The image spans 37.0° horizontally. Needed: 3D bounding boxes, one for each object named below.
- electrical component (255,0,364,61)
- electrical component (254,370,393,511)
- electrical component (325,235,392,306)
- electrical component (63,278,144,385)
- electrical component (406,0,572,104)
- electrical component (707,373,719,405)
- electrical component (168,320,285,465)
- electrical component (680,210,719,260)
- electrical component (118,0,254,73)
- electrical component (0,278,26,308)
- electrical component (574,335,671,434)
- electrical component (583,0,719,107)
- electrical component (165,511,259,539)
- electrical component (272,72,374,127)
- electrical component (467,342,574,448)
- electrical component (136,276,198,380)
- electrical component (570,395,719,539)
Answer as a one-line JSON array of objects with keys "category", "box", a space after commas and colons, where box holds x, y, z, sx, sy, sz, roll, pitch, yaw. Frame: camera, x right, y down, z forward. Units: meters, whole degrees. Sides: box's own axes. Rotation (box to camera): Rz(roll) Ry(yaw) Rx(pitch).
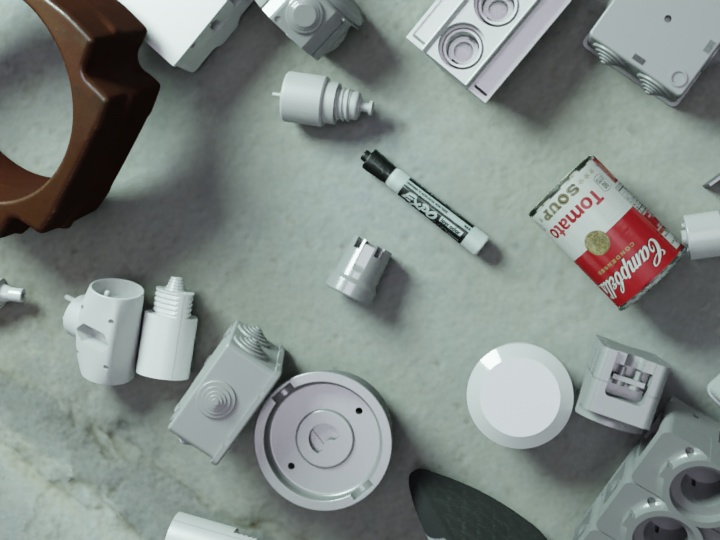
[{"category": "electrical component", "box": [-0.040, -0.205, 0.833, 0.051, 0.080, 0.080, -44, 86, 13]}, {"category": "electrical component", "box": [-0.025, 0.130, 0.852, 0.108, 0.060, 0.108, 0, 92, 8]}, {"category": "electrical component", "box": [0.000, 0.000, 0.855, 0.040, 0.040, 0.046, 27, 90, 6]}, {"category": "electrical component", "box": [-0.216, 0.044, 0.882, 0.079, 0.043, 0.077, 22, 113, 29]}, {"category": "electrical component", "box": [0.106, -0.197, 0.819, 0.079, 0.063, 0.121, 41, 97, 5]}, {"category": "electrical component", "box": [0.338, 0.092, 0.800, 0.109, 0.056, 0.108, 45, 97, 4]}, {"category": "electrical component", "box": [-0.104, 0.092, 0.844, 0.048, 0.099, 0.099, 35, 97, -7]}, {"category": "electrical component", "box": [0.277, -0.029, 0.813, 0.065, 0.044, 0.044, -8, 91, 13]}, {"category": "electrical component", "box": [-0.118, -0.262, 0.851, 0.105, 0.060, 0.186, 42, 97, 5]}, {"category": "electrical component", "box": [-0.312, 0.018, 0.903, 0.061, 0.035, 0.035, 6, 93, 6]}, {"category": "electrical component", "box": [0.194, 0.086, 0.804, 0.050, 0.089, 0.055, 19, 95, 7]}, {"category": "electrical component", "box": [0.229, -0.184, 0.809, 0.100, 0.048, 0.099, 36, 97, 6]}, {"category": "electrical component", "box": [-0.116, 0.229, 0.878, 0.081, 0.043, 0.043, 14, 94, 8]}, {"category": "electrical component", "box": [-0.028, -0.133, 0.853, 0.078, 0.040, 0.040, 9, 93, 8]}, {"category": "electrical component", "box": [0.124, 0.095, 0.834, 0.080, 0.051, 0.080, 0, 92, 8]}, {"category": "electrical component", "box": [-0.155, 0.046, 0.877, 0.043, 0.043, 0.081, 10, 94, 8]}, {"category": "electrical component", "box": [0.226, 0.183, 0.791, 0.089, 0.061, 0.150, 30, 118, 6]}]
